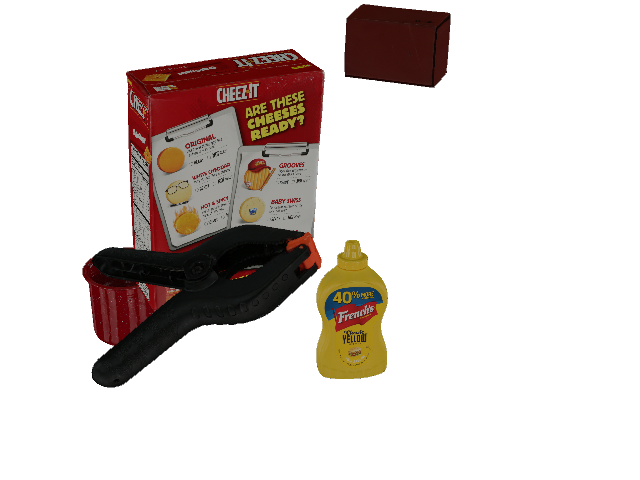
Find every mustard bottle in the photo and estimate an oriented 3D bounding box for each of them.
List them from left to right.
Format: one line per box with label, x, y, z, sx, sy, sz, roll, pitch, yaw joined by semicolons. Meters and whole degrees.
mustard bottle;0.043;0.091;1.444;0.096;0.192;0.058;-2;20;-6

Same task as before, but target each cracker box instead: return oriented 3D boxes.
cracker box;-0.087;-0.055;0.967;0.164;0.214;0.072;-13;33;-26

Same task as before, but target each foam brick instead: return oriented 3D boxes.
foam brick;0.063;-0.161;0.880;0.078;0.051;0.053;10;27;17

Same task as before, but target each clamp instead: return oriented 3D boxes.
clamp;-0.084;0.039;0.732;0.171;0.120;0.039;-13;-38;14

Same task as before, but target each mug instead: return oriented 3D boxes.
mug;-0.223;0.061;1.195;0.117;0.081;0.093;24;36;37
